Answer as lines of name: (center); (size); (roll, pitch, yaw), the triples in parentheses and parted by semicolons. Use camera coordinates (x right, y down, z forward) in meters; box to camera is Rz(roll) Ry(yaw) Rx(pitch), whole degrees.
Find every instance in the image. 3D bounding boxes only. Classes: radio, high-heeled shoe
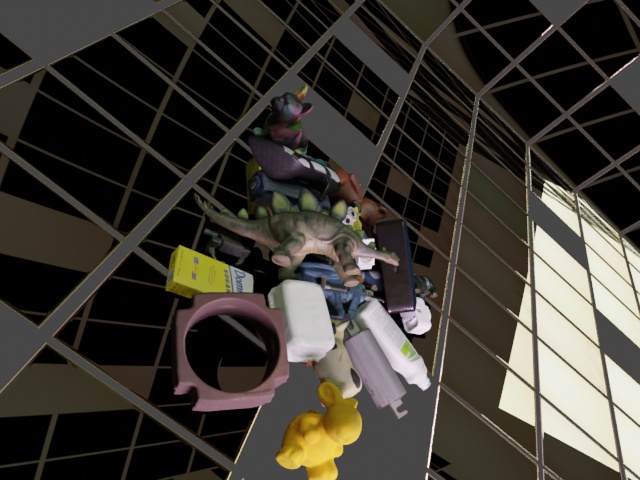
radio: (0.196, 0.063, 1.363); (0.131, 0.073, 0.229); (-10, 94, -78)
high-heeled shoe: (-0.051, -0.184, 1.257); (0.248, 0.086, 0.145); (41, 35, -16)

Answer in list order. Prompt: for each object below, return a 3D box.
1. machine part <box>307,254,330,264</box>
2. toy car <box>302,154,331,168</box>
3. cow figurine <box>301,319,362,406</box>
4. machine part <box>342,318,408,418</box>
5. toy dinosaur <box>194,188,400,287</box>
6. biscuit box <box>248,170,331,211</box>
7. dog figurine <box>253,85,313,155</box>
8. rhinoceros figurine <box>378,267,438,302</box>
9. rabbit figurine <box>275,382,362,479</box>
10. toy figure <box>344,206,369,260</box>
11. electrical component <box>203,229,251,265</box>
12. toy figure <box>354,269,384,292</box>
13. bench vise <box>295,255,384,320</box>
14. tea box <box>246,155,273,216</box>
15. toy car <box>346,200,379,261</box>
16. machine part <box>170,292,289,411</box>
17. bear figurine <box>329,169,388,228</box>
machine part: (-0.003, -0.004, 1.390); (0.084, 0.039, 0.139); (21, 46, -21)
toy car: (-0.046, -0.183, 1.446); (0.103, 0.109, 0.162); (41, 35, -3)
cow figurine: (0.028, 0.247, 1.164); (0.127, 0.085, 0.195); (-8, 61, -40)
machine part: (0.122, 0.291, 1.222); (0.079, 0.079, 0.243); (-13, 69, -49)
toy dinosaur: (-0.051, -0.012, 1.168); (0.472, 0.105, 0.198); (11, 55, -7)
biscuit box: (-0.072, -0.107, 1.281); (0.202, 0.059, 0.063); (15, 51, -37)
dog figurine: (-0.072, -0.308, 1.440); (0.191, 0.219, 0.108); (13, 53, -36)
rhinoceros figurine: (0.246, 0.113, 1.500); (0.190, 0.073, 0.112); (22, 46, -30)
rabbit figurine: (0.022, 0.351, 0.996); (0.122, 0.173, 0.162); (37, 43, -8)
toy figure: (0.074, -0.010, 1.389); (0.180, 0.089, 0.082); (60, 29, -32)
electrical component: (-0.205, 0.017, 1.174); (0.102, 0.045, 0.078); (17, 19, -37)
toy figure: (0.106, 0.097, 1.393); (0.154, 0.064, 0.057); (16, 92, -35)
bench vise: (0.033, 0.062, 1.262); (0.224, 0.129, 0.240); (8, 79, -10)
tea box: (-0.129, -0.133, 1.353); (0.098, 0.068, 0.170); (17, 46, -34)
toy car: (0.110, -0.024, 1.453); (0.202, 0.089, 0.053); (47, 27, -20)
machine part: (-0.166, 0.200, 0.974); (0.201, 0.087, 0.201); (3, 60, -23)
bear figurine: (0.082, -0.098, 1.490); (0.196, 0.120, 0.132); (50, 37, -5)
